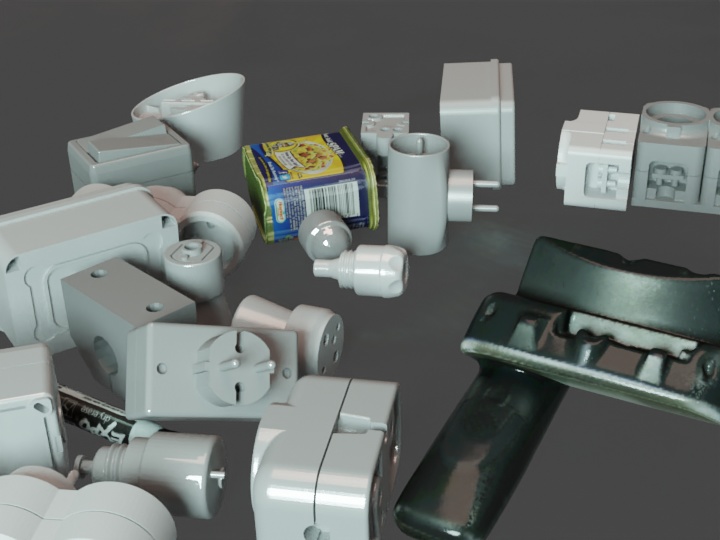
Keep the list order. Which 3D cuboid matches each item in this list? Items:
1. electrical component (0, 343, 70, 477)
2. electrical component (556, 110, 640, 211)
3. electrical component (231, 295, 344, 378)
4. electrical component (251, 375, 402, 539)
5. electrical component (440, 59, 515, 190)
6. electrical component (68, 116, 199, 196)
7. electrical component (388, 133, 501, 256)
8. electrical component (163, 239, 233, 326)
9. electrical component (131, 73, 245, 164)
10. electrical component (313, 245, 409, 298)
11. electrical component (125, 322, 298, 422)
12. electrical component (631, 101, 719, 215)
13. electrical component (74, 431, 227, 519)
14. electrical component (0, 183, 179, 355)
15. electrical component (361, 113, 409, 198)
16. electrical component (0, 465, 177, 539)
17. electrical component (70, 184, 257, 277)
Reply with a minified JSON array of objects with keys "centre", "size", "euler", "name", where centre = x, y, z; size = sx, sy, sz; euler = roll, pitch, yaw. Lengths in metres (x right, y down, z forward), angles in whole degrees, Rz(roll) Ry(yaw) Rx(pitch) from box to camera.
[{"centre":[-0.200,0.080,0.543],"size":[0.096,0.061,0.061],"euler":[-9,29,-13],"name":"electrical component"},{"centre":[0.186,-0.088,0.846],"size":[0.056,0.050,0.089],"euler":[7,30,15],"name":"electrical component"},{"centre":[-0.042,0.041,0.626],"size":[0.055,0.045,0.045],"euler":[10,30,19],"name":"electrical component"},{"centre":[-0.016,0.094,0.516],"size":[0.059,0.053,0.095],"euler":[4,29,10],"name":"electrical component"},{"centre":[0.097,-0.120,0.882],"size":[0.057,0.078,0.113],"euler":[-1,28,7],"name":"electrical component"},{"centre":[-0.171,-0.080,0.836],"size":[0.096,0.061,0.062],"euler":[-17,32,-26],"name":"electrical component"},{"centre":[0.059,-0.053,0.760],"size":[0.079,0.077,0.043],"euler":[2,29,5],"name":"electrical component"},{"centre":[-0.099,0.015,0.655],"size":[0.044,0.065,0.044],"euler":[-1,29,1],"name":"electrical component"},{"centre":[-0.147,-0.132,0.928],"size":[0.099,0.064,0.099],"euler":[-1,28,1],"name":"electrical component"},{"centre":[0.000,0.000,0.711],"size":[0.061,0.035,0.035],"euler":[3,29,13],"name":"electrical component"},{"centre":[-0.068,0.052,0.549],"size":[0.083,0.047,0.076],"euler":[5,-13,-28],"name":"electrical component"},{"centre":[0.292,-0.088,0.829],"size":[0.150,0.061,0.089],"euler":[7,30,16],"name":"electrical component"},{"centre":[-0.101,0.099,0.526],"size":[0.078,0.040,0.040],"euler":[3,29,8],"name":"electrical component"},{"centre":[-0.175,-0.002,0.677],"size":[0.113,0.078,0.057],"euler":[-19,36,-29],"name":"electrical component"},{"centre":[0.020,-0.091,0.854],"size":[0.048,0.055,0.066],"euler":[0,29,3],"name":"electrical component"},{"centre":[-0.151,0.114,0.487],"size":[0.138,0.052,0.073],"euler":[2,29,7],"name":"electrical component"},{"centre":[-0.141,-0.035,0.763],"size":[0.138,0.052,0.073],"euler":[3,29,9],"name":"electrical component"}]
